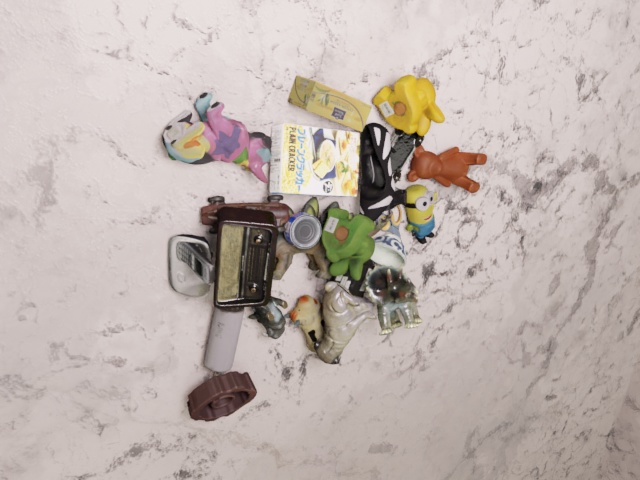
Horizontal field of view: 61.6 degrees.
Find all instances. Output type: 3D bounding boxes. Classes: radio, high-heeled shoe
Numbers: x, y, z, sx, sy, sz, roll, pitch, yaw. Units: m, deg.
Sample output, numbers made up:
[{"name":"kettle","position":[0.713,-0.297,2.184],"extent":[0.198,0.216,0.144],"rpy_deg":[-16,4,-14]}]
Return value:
[{"name":"radio","position":[-0.168,0.043,1.201],"extent":[0.131,0.073,0.229],"rpy_deg":[3,122,-12]},{"name":"high-heeled shoe","position":[0.122,-0.159,1.323],"extent":[0.145,0.086,0.248],"rpy_deg":[22,85,-50]}]

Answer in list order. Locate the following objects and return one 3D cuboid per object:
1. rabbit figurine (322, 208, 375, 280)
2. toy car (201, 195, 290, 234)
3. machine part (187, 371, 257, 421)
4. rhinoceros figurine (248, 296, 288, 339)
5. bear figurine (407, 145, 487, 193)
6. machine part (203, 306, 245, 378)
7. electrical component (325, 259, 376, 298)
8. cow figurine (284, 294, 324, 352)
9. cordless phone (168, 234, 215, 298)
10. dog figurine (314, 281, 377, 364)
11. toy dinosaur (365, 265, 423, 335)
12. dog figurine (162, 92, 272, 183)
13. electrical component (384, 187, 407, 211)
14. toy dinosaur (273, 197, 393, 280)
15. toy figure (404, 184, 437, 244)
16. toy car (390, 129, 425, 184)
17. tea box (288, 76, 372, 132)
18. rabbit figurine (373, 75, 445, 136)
[{"name":"rabbit figurine","position":[0.087,0.018,1.318],"extent":[0.170,0.121,0.159],"rpy_deg":[29,74,-55]},{"name":"toy car","position":[-0.168,-0.059,1.227],"extent":[0.202,0.053,0.089],"rpy_deg":[-1,86,-13]},{"name":"machine part","position":[-0.255,0.404,1.389],"extent":[0.179,0.056,0.179],"rpy_deg":[-22,148,-15]},{"name":"rhinoceros figurine","position":[-0.145,0.173,1.360],"extent":[0.073,0.112,0.190],"rpy_deg":[-51,120,-39]},{"name":"bear figurine","position":[0.346,-0.201,1.487],"extent":[0.196,0.132,0.120],"rpy_deg":[-1,109,-39]},{"name":"machine part","position":[-0.241,0.239,1.346],"extent":[0.079,0.079,0.243],"rpy_deg":[3,111,-34]},{"name":"electrical component","position":[0.078,0.093,1.494],"extent":[0.134,0.058,0.114],"rpy_deg":[16,101,-35]},{"name":"cow figurine","position":[-0.021,0.231,1.483],"extent":[0.127,0.086,0.194],"rpy_deg":[-31,126,-25]},{"name":"cordless phone","position":[-0.267,0.076,1.185],"extent":[0.089,0.184,0.146],"rpy_deg":[-8,115,-31]},{"name":"dog figurine","position":[0.029,0.219,1.411],"extent":[0.172,0.121,0.190],"rpy_deg":[42,93,-8]},{"name":"toy dinosaur","position":[0.215,0.163,1.551],"extent":[0.131,0.404,0.192],"rpy_deg":[-12,84,8]},{"name":"dog figurine","position":[-0.204,-0.191,1.154],"extent":[0.191,0.109,0.219],"rpy_deg":[-45,130,-8]},{"name":"electrical component","position":[0.168,-0.112,1.446],"extent":[0.119,0.075,0.047],"rpy_deg":[-19,120,-29]},{"name":"toy dinosaur","position":[-0.003,-0.004,1.372],"extent":[0.471,0.105,0.198],"rpy_deg":[-5,111,-35]},{"name":"toy figure","position":[0.283,-0.074,1.535],"extent":[0.082,0.089,0.179],"rpy_deg":[-56,146,-37]},{"name":"toy car","position":[0.205,-0.229,1.420],"extent":[0.073,0.056,0.201],"rpy_deg":[31,92,-13]},{"name":"tea box","position":[0.023,-0.315,1.245],"extent":[0.169,0.098,0.068],"rpy_deg":[13,105,-38]},{"name":"rabbit figurine","position":[0.245,-0.348,1.349],"extent":[0.162,0.122,0.173],"rpy_deg":[50,48,-6]}]
